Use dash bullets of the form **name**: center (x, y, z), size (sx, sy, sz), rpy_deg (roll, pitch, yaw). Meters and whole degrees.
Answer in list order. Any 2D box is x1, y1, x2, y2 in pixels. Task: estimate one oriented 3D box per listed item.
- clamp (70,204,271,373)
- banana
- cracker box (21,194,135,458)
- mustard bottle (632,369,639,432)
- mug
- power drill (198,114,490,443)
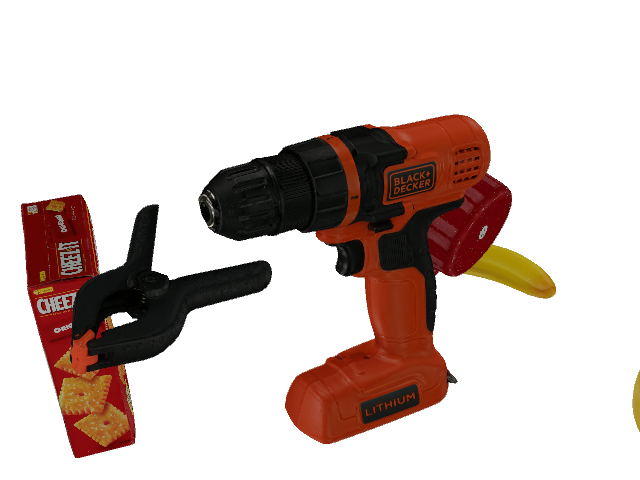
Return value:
- **clamp**: center (-0.131, 0.033, 0.786), size (0.120, 0.039, 0.171), rpy_deg (28, 39, 27)
- **banana**: center (0.164, 0.027, 1.139), size (0.198, 0.037, 0.069), rpy_deg (9, 37, 30)
- **cracker box**: center (-0.246, 0.085, 1.085), size (0.072, 0.214, 0.164), rpy_deg (-12, 33, -11)
- **mustard bottle**: center (0.222, 0.099, 0.573), size (0.096, 0.058, 0.191), rpy_deg (-5, 36, -2)
- **mug**: center (0.085, -0.016, 0.819), size (0.082, 0.117, 0.093), rpy_deg (36, 3, 23)
- **power drill**: center (0.017, 0.025, 0.632), size (0.184, 0.188, 0.057), rpy_deg (-14, 31, -27)
